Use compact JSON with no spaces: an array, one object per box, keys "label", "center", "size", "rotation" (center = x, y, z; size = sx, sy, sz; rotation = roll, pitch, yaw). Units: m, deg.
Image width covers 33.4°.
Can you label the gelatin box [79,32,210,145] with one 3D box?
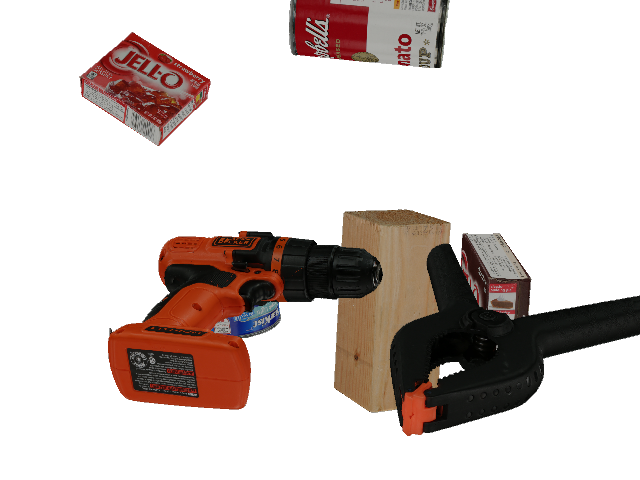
[{"label":"gelatin box","center":[-0.154,-0.135,0.936],"size":[0.089,0.073,0.030],"rotation":[33,-35,10]}]

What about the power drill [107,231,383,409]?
[{"label":"power drill","center":[-0.059,0.053,0.796],"size":[0.185,0.057,0.187],"rotation":[1,24,17]}]

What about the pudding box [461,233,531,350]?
[{"label":"pudding box","center":[0.141,0.052,0.881],"size":[0.039,0.090,0.113],"rotation":[-3,19,-5]}]

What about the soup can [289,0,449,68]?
[{"label":"soup can","center":[0.035,-0.154,0.721],"size":[0.102,0.068,0.068],"rotation":[7,1,6]}]

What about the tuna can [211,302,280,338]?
[{"label":"tuna can","center":[-0.083,0.065,1.043],"size":[0.086,0.034,0.086],"rotation":[-5,18,2]}]

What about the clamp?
[{"label":"clamp","center":[0.098,0.059,0.684],"size":[0.165,0.036,0.209],"rotation":[19,30,35]}]

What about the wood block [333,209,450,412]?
[{"label":"wood block","center":[0.077,0.075,1.187],"size":[0.090,0.206,0.091],"rotation":[-3,13,-28]}]
